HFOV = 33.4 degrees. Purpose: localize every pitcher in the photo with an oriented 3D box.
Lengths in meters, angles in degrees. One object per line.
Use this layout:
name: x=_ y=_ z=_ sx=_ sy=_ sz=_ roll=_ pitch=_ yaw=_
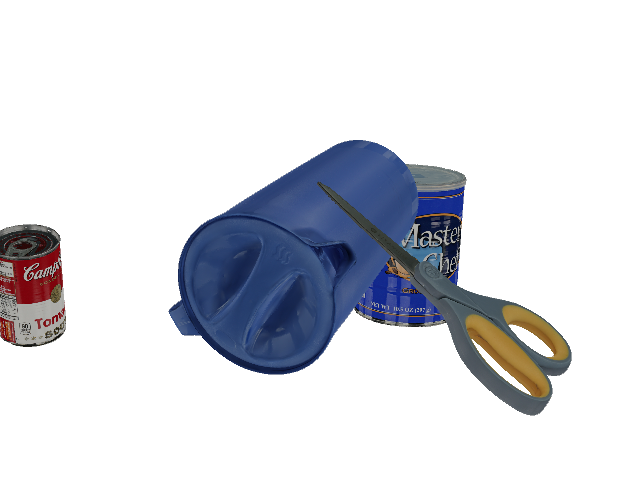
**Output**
pitcher: x=-0.013 y=0.003 z=0.900 sx=0.149 sy=0.145 sz=0.242 roll=22 pitch=29 yaw=16

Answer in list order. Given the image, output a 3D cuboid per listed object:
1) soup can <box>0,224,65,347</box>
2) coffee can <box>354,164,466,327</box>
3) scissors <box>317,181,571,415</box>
soup can: x=-0.286 y=0.045 z=1.046 sx=0.068 sy=0.102 sz=0.068 roll=2 pitch=27 yaw=-1
coffee can: x=0.087 y=0.003 z=1.051 sx=0.103 sy=0.140 sz=0.103 roll=2 pitch=15 yaw=-1
scissors: x=0.085 y=0.028 z=0.680 sx=0.096 sy=0.016 sz=0.202 roll=-6 pitch=48 yaw=-43
